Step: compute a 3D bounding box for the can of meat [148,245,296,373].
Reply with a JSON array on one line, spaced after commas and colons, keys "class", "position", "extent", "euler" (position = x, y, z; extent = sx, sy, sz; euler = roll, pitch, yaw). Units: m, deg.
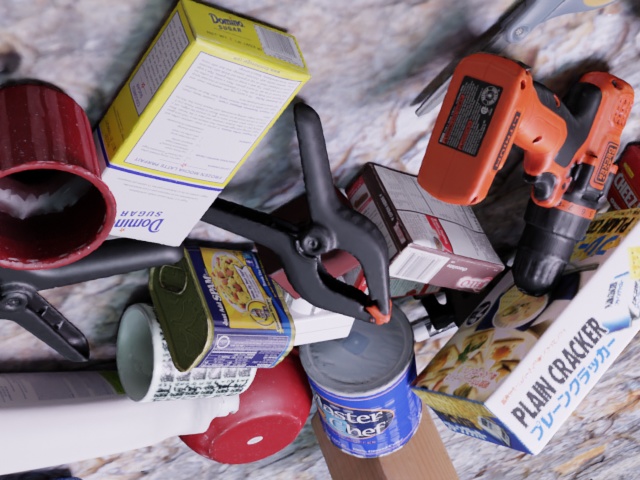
[{"class": "can of meat", "position": [-0.076, 0.052, 0.830], "extent": [0.083, 0.102, 0.058], "euler": [5, 137, -38]}]

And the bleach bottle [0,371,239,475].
[{"class": "bleach bottle", "position": [-0.183, 0.145, 0.892], "extent": [0.250, 0.103, 0.068], "euler": [0, 107, -29]}]

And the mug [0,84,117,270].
[{"class": "mug", "position": [-0.189, -0.039, 0.657], "extent": [0.117, 0.081, 0.093], "euler": [-10, 140, -12]}]

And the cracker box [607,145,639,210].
[{"class": "cracker box", "position": [0.385, -0.015, 0.948], "extent": [0.213, 0.164, 0.072], "euler": [-7, 144, -21]}]

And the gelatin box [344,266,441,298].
[{"class": "gelatin box", "position": [0.073, 0.019, 0.925], "extent": [0.089, 0.030, 0.073], "euler": [-5, 146, -20]}]

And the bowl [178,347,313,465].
[{"class": "bowl", "position": [-0.070, 0.169, 1.027], "extent": [0.162, 0.055, 0.162], "euler": [-15, 144, -11]}]

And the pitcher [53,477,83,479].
[{"class": "pitcher", "position": [-0.332, 0.301, 0.990], "extent": [0.242, 0.145, 0.149], "euler": [-4, 169, -30]}]

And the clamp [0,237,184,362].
[{"class": "clamp", "position": [-0.224, 0.038, 0.781], "extent": [0.209, 0.036, 0.165], "euler": [7, 139, -32]}]

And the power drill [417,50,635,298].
[{"class": "power drill", "position": [0.152, -0.051, 0.791], "extent": [0.187, 0.057, 0.184], "euler": [10, 100, -50]}]

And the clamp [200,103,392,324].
[{"class": "clamp", "position": [-0.015, -0.002, 0.781], "extent": [0.120, 0.039, 0.171], "euler": [-27, 102, 23]}]

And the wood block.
[{"class": "wood block", "position": [0.077, 0.244, 1.076], "extent": [0.090, 0.206, 0.090], "euler": [2, 137, -30]}]

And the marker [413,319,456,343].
[{"class": "marker", "position": [0.121, 0.081, 1.049], "extent": [0.121, 0.020, 0.020], "euler": [-23, 145, 0]}]

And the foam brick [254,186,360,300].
[{"class": "foam brick", "position": [-0.006, 0.001, 0.843], "extent": [0.078, 0.053, 0.051], "euler": [-30, 145, 9]}]

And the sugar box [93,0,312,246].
[{"class": "sugar box", "position": [-0.093, -0.071, 0.707], "extent": [0.093, 0.048, 0.176], "euler": [12, 136, -39]}]

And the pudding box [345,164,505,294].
[{"class": "pudding box", "position": [0.084, -0.008, 0.850], "extent": [0.113, 0.090, 0.039], "euler": [14, 129, -40]}]

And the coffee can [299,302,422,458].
[{"class": "coffee can", "position": [0.041, 0.128, 0.993], "extent": [0.102, 0.103, 0.140], "euler": [-20, 145, -5]}]

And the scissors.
[{"class": "scissors", "position": [0.159, -0.154, 0.765], "extent": [0.096, 0.016, 0.202], "euler": [7, 135, -36]}]
